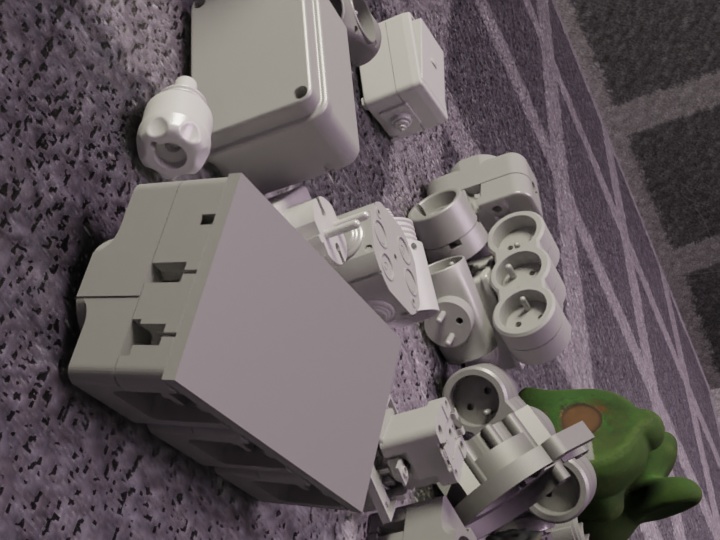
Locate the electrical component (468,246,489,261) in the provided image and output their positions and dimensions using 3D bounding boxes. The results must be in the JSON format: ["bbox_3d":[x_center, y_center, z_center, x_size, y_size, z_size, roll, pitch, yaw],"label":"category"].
[{"bbox_3d":[0.111,-0.031,1.010,0.055,0.045,0.045,49,29,-47],"label":"electrical component"}]

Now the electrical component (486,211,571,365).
[{"bbox_3d":[0.144,0.023,0.881,0.073,0.052,0.138,55,25,-38],"label":"electrical component"}]

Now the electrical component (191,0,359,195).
[{"bbox_3d":[-0.049,-0.107,0.597,0.057,0.078,0.113,50,29,-52],"label":"electrical component"}]

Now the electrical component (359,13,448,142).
[{"bbox_3d":[0.038,-0.158,0.904,0.062,0.061,0.096,43,34,-53],"label":"electrical component"}]

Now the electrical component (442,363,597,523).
[{"bbox_3d":[0.127,0.130,0.835,0.138,0.052,0.074,48,15,15],"label":"electrical component"}]

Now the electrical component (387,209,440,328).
[{"bbox_3d":[0.025,-0.004,0.755,0.043,0.043,0.081,22,52,-65],"label":"electrical component"}]

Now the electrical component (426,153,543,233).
[{"bbox_3d":[0.109,-0.062,0.954,0.053,0.095,0.059,51,28,-45],"label":"electrical component"}]

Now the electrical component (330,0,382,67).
[{"bbox_3d":[-0.021,-0.198,0.805,0.077,0.044,0.079,9,64,-68],"label":"electrical component"}]

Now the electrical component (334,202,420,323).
[{"bbox_3d":[0.000,0.000,0.671,0.080,0.051,0.080,53,26,-41],"label":"electrical component"}]

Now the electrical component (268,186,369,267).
[{"bbox_3d":[-0.032,-0.015,0.563,0.047,0.076,0.083,68,20,-10],"label":"electrical component"}]

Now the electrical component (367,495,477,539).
[{"bbox_3d":[0.037,0.177,0.601,0.050,0.056,0.089,60,22,-28],"label":"electrical component"}]

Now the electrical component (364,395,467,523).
[{"bbox_3d":[0.027,0.106,0.631,0.042,0.064,0.081,66,20,-15],"label":"electrical component"}]

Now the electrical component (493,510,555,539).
[{"bbox_3d":[0.130,0.216,0.833,0.066,0.048,0.055,8,73,-68],"label":"electrical component"}]

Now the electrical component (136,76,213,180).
[{"bbox_3d":[-0.089,-0.074,0.526,0.035,0.035,0.061,56,22,-37],"label":"electrical component"}]

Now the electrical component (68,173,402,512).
[{"bbox_3d":[-0.049,0.037,0.467,0.150,0.062,0.089,47,49,-49],"label":"electrical component"}]

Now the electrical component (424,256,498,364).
[{"bbox_3d":[0.072,0.037,0.843,0.077,0.043,0.079,68,19,-9],"label":"electrical component"}]

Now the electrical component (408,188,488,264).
[{"bbox_3d":[0.072,-0.036,0.894,0.047,0.055,0.055,60,22,-21],"label":"electrical component"}]

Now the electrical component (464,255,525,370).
[{"bbox_3d":[0.109,0.039,0.933,0.099,0.048,0.099,68,20,-9],"label":"electrical component"}]
